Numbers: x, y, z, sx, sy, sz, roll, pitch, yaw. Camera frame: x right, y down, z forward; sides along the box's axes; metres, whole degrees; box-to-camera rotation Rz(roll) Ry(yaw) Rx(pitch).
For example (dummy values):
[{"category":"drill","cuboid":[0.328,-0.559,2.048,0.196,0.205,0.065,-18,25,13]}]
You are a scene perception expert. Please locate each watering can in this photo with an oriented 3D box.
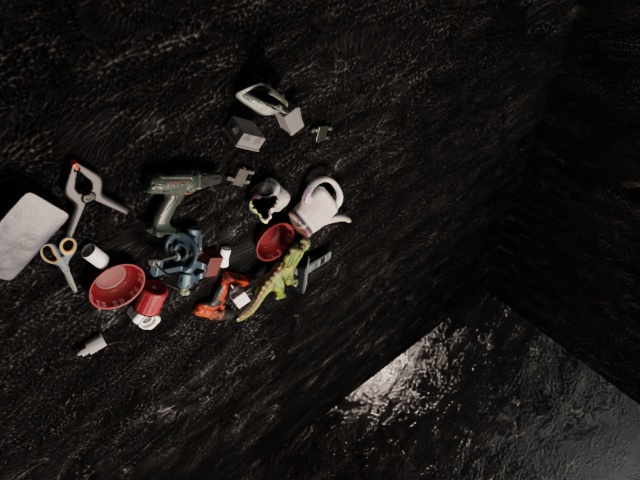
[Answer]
[{"category":"watering can","cuboid":[0.006,-0.096,1.898,0.225,0.105,0.341,-43,145,-7]}]

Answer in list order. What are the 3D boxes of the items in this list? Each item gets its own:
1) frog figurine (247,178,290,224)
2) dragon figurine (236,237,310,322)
[{"category":"frog figurine","cuboid":[-0.165,-0.143,1.692,0.163,0.123,0.134,-63,161,-59]},{"category":"dragon figurine","cuboid":[-0.148,0.111,1.842,0.418,0.123,0.237,-47,164,-51]}]
